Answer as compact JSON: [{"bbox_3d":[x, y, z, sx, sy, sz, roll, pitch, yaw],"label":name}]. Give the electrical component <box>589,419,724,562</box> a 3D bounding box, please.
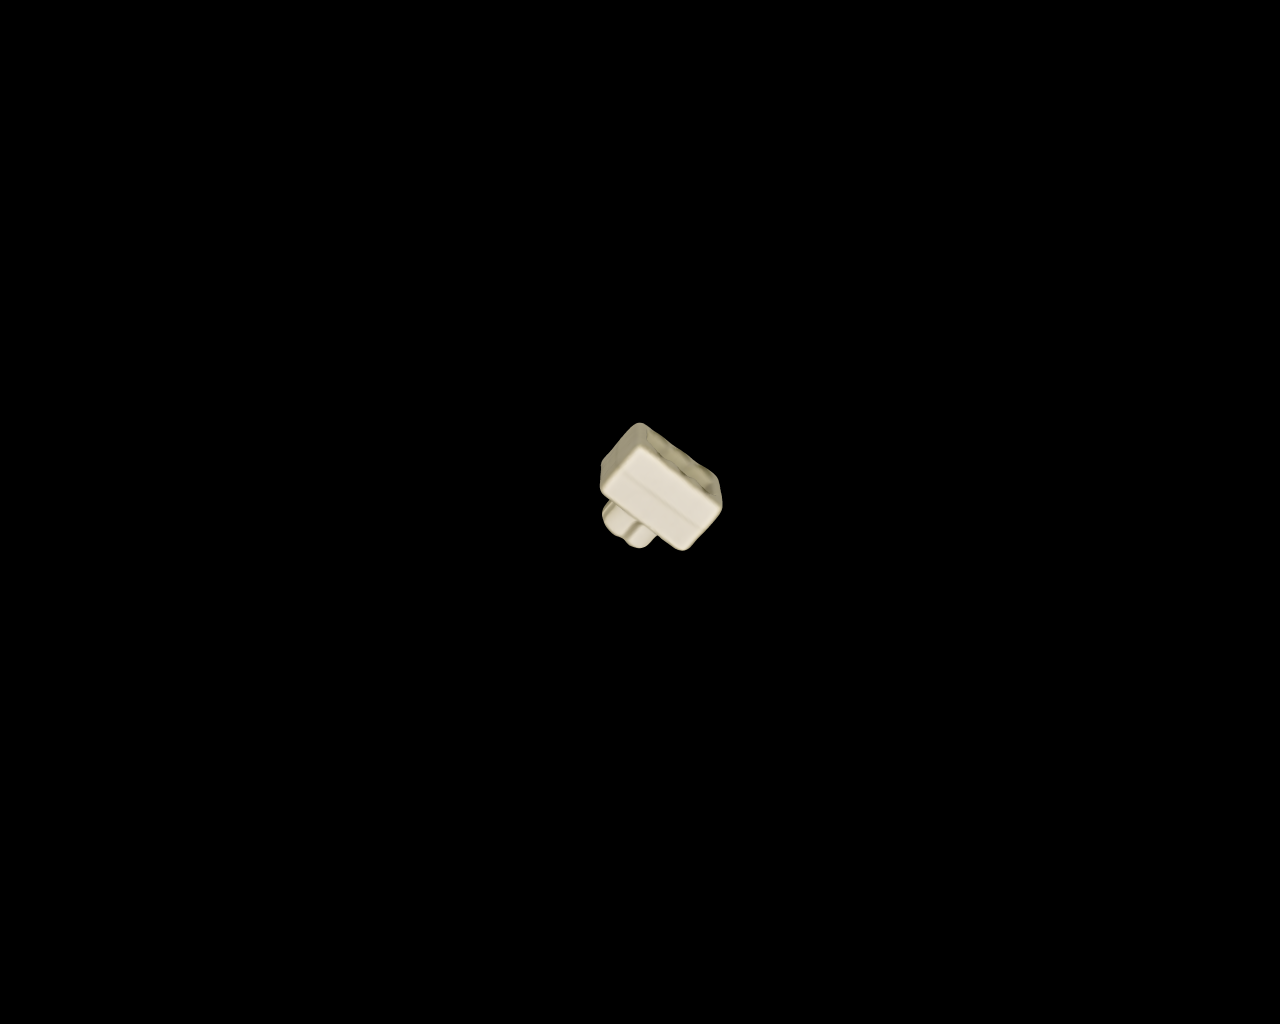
[{"bbox_3d":[0.001,-0.003,0.650,0.065,0.076,0.047,37,19,-15],"label":"electrical component"}]
